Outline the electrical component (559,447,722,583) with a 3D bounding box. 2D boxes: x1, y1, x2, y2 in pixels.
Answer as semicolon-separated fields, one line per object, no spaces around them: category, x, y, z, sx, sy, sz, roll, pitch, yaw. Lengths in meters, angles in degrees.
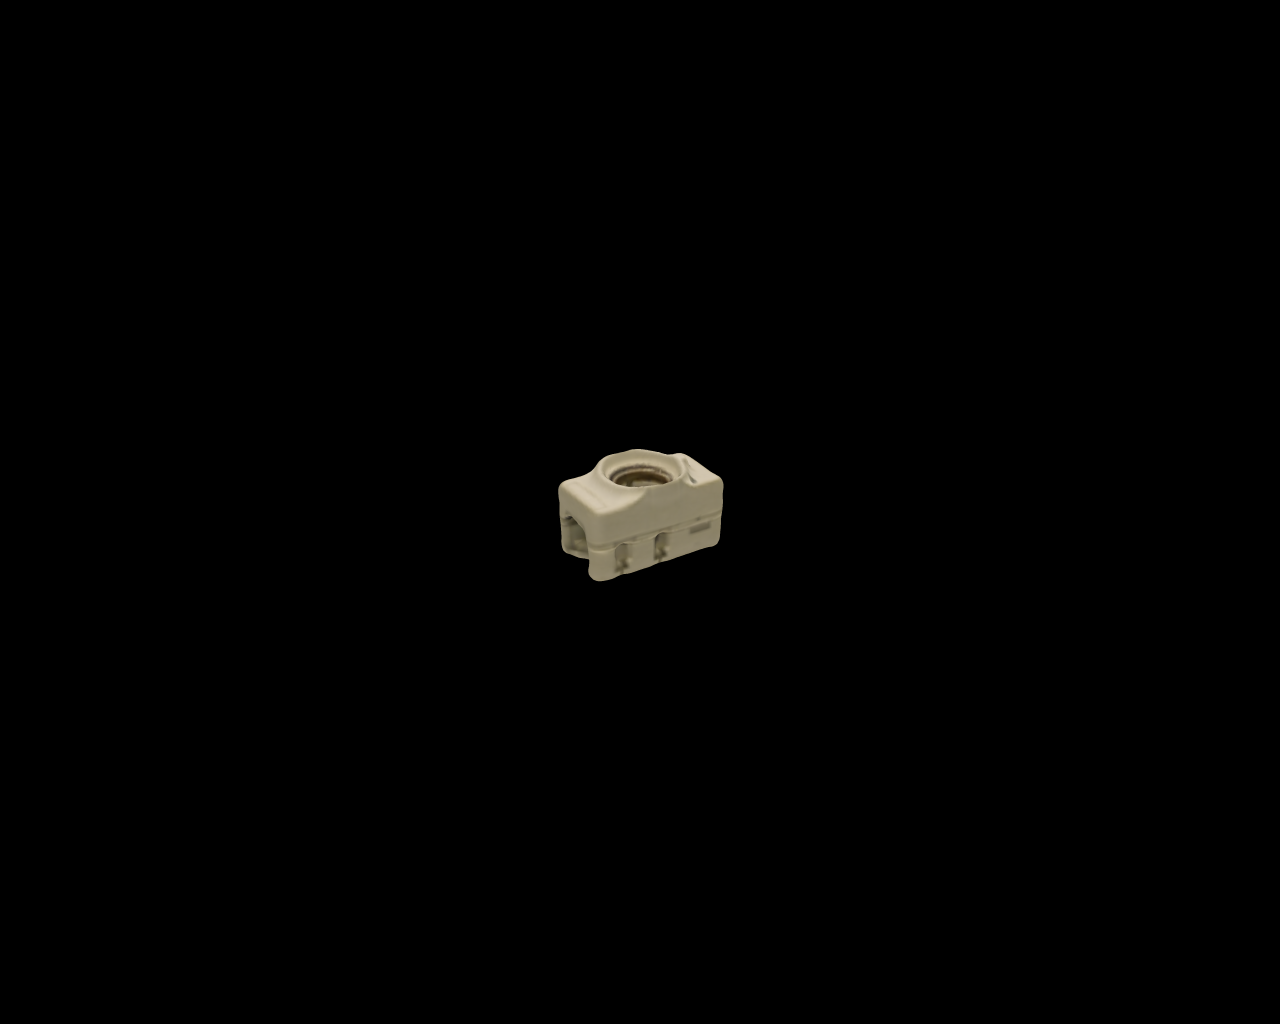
electrical component;0.001;-0.003;0.650;0.090;0.055;0.050;-16;32;-27
